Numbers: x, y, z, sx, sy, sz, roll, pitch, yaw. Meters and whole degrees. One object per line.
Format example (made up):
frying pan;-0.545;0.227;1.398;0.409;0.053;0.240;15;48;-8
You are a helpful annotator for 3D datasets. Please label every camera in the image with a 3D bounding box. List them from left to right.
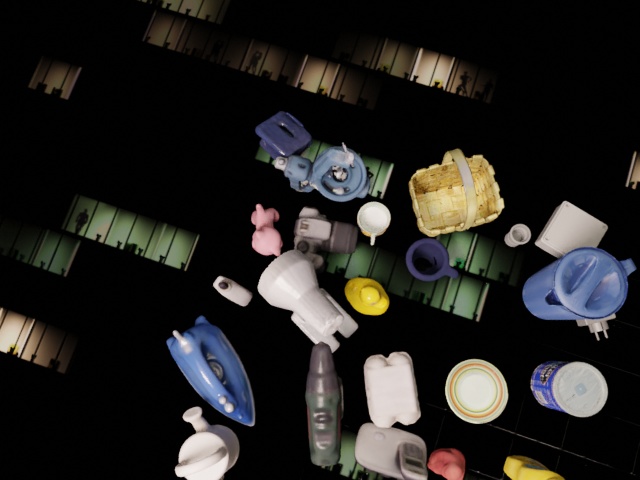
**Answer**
camera;0.011;0.004;1.252;0.136;0.101;0.143;9;80;4

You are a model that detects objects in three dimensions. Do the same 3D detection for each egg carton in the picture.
egg carton;0.150;0.315;1.205;0.107;0.069;0.150;-9;79;0

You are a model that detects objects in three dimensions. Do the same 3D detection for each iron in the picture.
iron;-0.220;0.284;1.187;0.119;0.141;0.258;-37;80;-5

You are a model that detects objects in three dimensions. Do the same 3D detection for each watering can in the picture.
watering can;-0.231;0.424;1.135;0.101;0.194;0.173;-38;80;-5

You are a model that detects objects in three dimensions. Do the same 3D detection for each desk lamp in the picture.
desk lamp;-0.018;0.130;1.172;0.118;0.213;0.203;-45;81;-6

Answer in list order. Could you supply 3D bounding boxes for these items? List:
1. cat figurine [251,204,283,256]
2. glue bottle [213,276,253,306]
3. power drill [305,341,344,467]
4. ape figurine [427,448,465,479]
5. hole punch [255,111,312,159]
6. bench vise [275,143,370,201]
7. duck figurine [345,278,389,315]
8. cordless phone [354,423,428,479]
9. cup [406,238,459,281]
cat figurine;-0.120;-0.018;1.253;0.067;0.118;0.128;-12;79;0
glue bottle;-0.191;0.103;1.204;0.078;0.173;0.037;31;82;8
power drill;0.008;0.319;1.138;0.075;0.208;0.230;-3;79;2
ape figurine;0.264;0.463;1.161;0.076;0.092;0.078;-27;79;-3
hole punch;-0.082;-0.239;1.307;0.108;0.091;0.101;42;84;9
bench vise;0.006;-0.143;1.220;0.207;0.220;0.121;-6;79;1
duck figurine;0.102;0.119;1.235;0.104;0.086;0.077;32;82;8
cordless phone;0.142;0.427;1.125;0.147;0.185;0.094;12;80;5
cup;0.240;0.054;1.238;0.117;0.095;0.092;27;82;7
